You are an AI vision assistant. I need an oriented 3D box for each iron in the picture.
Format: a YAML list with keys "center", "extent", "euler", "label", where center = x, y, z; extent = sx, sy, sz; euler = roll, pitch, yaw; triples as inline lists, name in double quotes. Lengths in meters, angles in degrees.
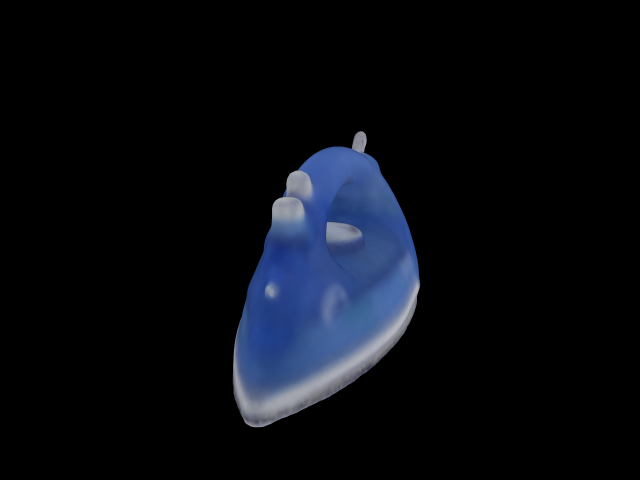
- center: [0.004, 0.001, 0.400]
  extent: [0.118, 0.141, 0.259]
  euler: [4, 14, 15]
  label: "iron"
